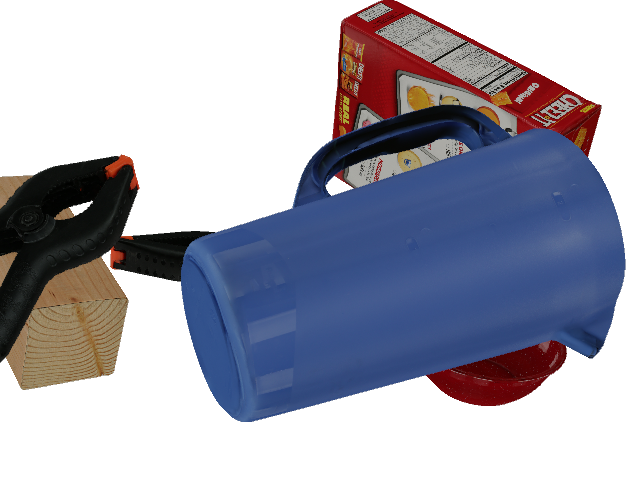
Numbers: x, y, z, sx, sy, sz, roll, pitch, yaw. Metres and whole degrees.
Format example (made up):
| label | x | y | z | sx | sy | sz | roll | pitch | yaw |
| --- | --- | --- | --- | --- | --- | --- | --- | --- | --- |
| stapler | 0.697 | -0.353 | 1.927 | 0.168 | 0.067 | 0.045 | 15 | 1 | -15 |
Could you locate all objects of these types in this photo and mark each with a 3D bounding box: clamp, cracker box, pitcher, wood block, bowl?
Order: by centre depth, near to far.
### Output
| label | x | y | z | sx | sy | sz | roll | pitch | yaw |
| --- | --- | --- | --- | --- | --- | --- | --- | --- | --- |
| pitcher | 0.042 | 0.013 | 0.641 | 0.242 | 0.145 | 0.149 | -15 | 21 | -19 |
| clamp | -0.195 | -0.004 | 0.687 | 0.120 | 0.039 | 0.171 | 32 | 55 | 18 |
| clamp | -0.064 | 0.016 | 0.863 | 0.210 | 0.036 | 0.164 | 1 | 12 | -9 |
| cracker box | 0.110 | -0.081 | 0.880 | 0.214 | 0.164 | 0.072 | 34 | 51 | 28 |
| wood block | -0.264 | 0.032 | 0.992 | 0.090 | 0.091 | 0.206 | -6 | 37 | -34 |
| bowl | 0.159 | 0.116 | 1.061 | 0.162 | 0.055 | 0.162 | 5 | 26 | -3 |
